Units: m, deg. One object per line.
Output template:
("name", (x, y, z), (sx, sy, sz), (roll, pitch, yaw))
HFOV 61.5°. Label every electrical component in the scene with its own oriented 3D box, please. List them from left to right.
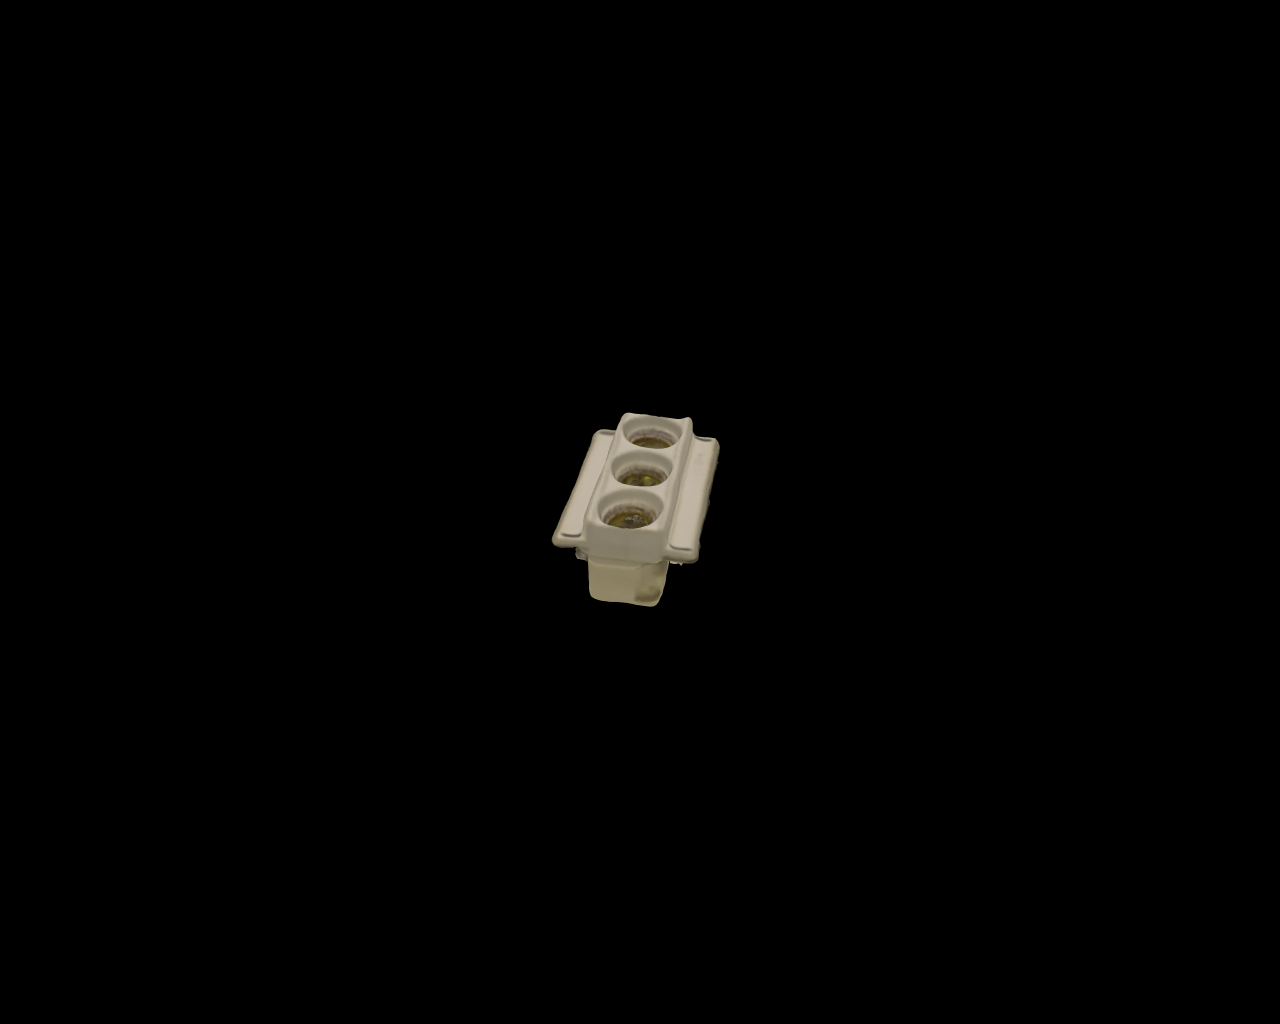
("electrical component", (0.001, -0.003, 0.650), (0.079, 0.063, 0.121), (6, 37, 8))
